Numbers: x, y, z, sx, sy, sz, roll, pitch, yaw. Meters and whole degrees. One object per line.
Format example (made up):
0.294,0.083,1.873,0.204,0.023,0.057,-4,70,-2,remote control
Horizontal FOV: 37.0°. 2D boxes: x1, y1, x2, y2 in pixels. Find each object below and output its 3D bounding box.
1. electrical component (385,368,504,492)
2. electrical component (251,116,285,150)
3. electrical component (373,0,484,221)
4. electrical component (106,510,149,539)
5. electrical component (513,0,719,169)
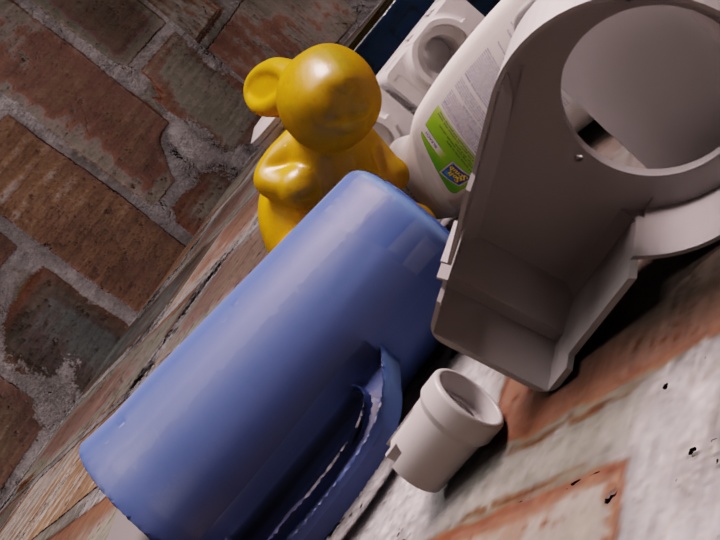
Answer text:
0.038,0.076,0.505,0.046,0.040,0.040,-54,10,20,electrical component
-0.046,-0.119,0.855,0.080,0.051,0.080,-48,12,14,electrical component
0.053,-0.118,0.873,0.186,0.105,0.060,-52,12,-2,electrical component
-0.133,0.192,0.746,0.089,0.062,0.150,-49,12,14,electrical component
0.137,-0.106,0.497,0.078,0.113,0.057,-39,14,46,electrical component
